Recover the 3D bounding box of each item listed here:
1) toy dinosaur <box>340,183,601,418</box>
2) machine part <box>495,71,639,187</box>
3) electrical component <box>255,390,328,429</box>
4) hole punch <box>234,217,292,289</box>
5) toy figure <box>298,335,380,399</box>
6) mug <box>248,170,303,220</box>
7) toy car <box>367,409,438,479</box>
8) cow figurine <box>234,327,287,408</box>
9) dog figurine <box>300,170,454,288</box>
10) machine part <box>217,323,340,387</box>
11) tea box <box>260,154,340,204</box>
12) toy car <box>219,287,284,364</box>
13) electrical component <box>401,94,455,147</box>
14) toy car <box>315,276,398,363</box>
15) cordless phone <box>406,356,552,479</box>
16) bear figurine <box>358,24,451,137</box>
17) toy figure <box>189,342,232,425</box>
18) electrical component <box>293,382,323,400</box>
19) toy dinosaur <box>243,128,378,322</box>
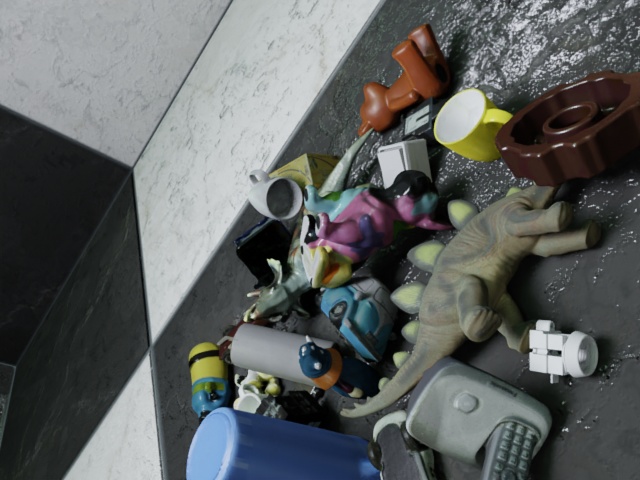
[{"bbox_3d":[0.187,0.066,0.683,0.471,0.105,0.199,-53,25,0],"label":"toy dinosaur"},{"bbox_3d":[0.303,-0.132,0.639,0.179,0.056,0.179,-29,24,14],"label":"machine part"},{"bbox_3d":[-0.054,0.292,0.826,0.058,0.134,0.115,39,99,36],"label":"electrical component"},{"bbox_3d":[-0.104,0.018,1.097,0.142,0.115,0.092,-37,22,-3],"label":"hole punch"},{"bbox_3d":[0.023,0.189,0.771,0.064,0.154,0.058,24,85,57],"label":"toy figure"},{"bbox_3d":[-0.103,-0.090,1.048,0.081,0.109,0.107,-53,29,-18],"label":"mug"},{"bbox_3d":[0.114,0.305,0.654,0.073,0.056,0.202,-40,40,22],"label":"toy car"},{"bbox_3d":[-0.109,0.243,1.000,0.167,0.068,0.098,-51,28,12],"label":"cow figurine"},{"bbox_3d":[0.088,-0.017,0.823,0.109,0.219,0.191,-111,21,-53],"label":"dog figurine"},{"bbox_3d":[-0.057,0.189,0.885,0.243,0.079,0.079,8,71,22],"label":"machine part"},{"bbox_3d":[-0.041,-0.118,1.122,0.170,0.098,0.068,-23,76,48],"label":"tea box"},{"bbox_3d":[-0.137,0.176,1.103,0.202,0.053,0.089,-47,30,17],"label":"toy car"},{"bbox_3d":[0.192,-0.201,0.911,0.119,0.047,0.075,-26,48,43],"label":"electrical component"},{"bbox_3d":[0.067,0.108,0.833,0.103,0.109,0.162,-39,21,-4],"label":"toy car"},{"bbox_3d":[0.151,0.230,0.554,0.184,0.146,0.088,-67,10,-28],"label":"cordless phone"},{"bbox_3d":[0.135,-0.281,0.984,0.196,0.131,0.120,-15,27,45],"label":"bear figurine"},{"bbox_3d":[-0.230,0.294,1.115,0.082,0.089,0.180,-38,37,27],"label":"toy figure"},{"bbox_3d":[-0.017,0.245,0.911,0.094,0.021,0.063,-62,33,1],"label":"electrical component"},{"bbox_3d":[-0.004,-0.010,0.999,0.192,0.131,0.405,-4,58,53],"label":"toy dinosaur"}]
